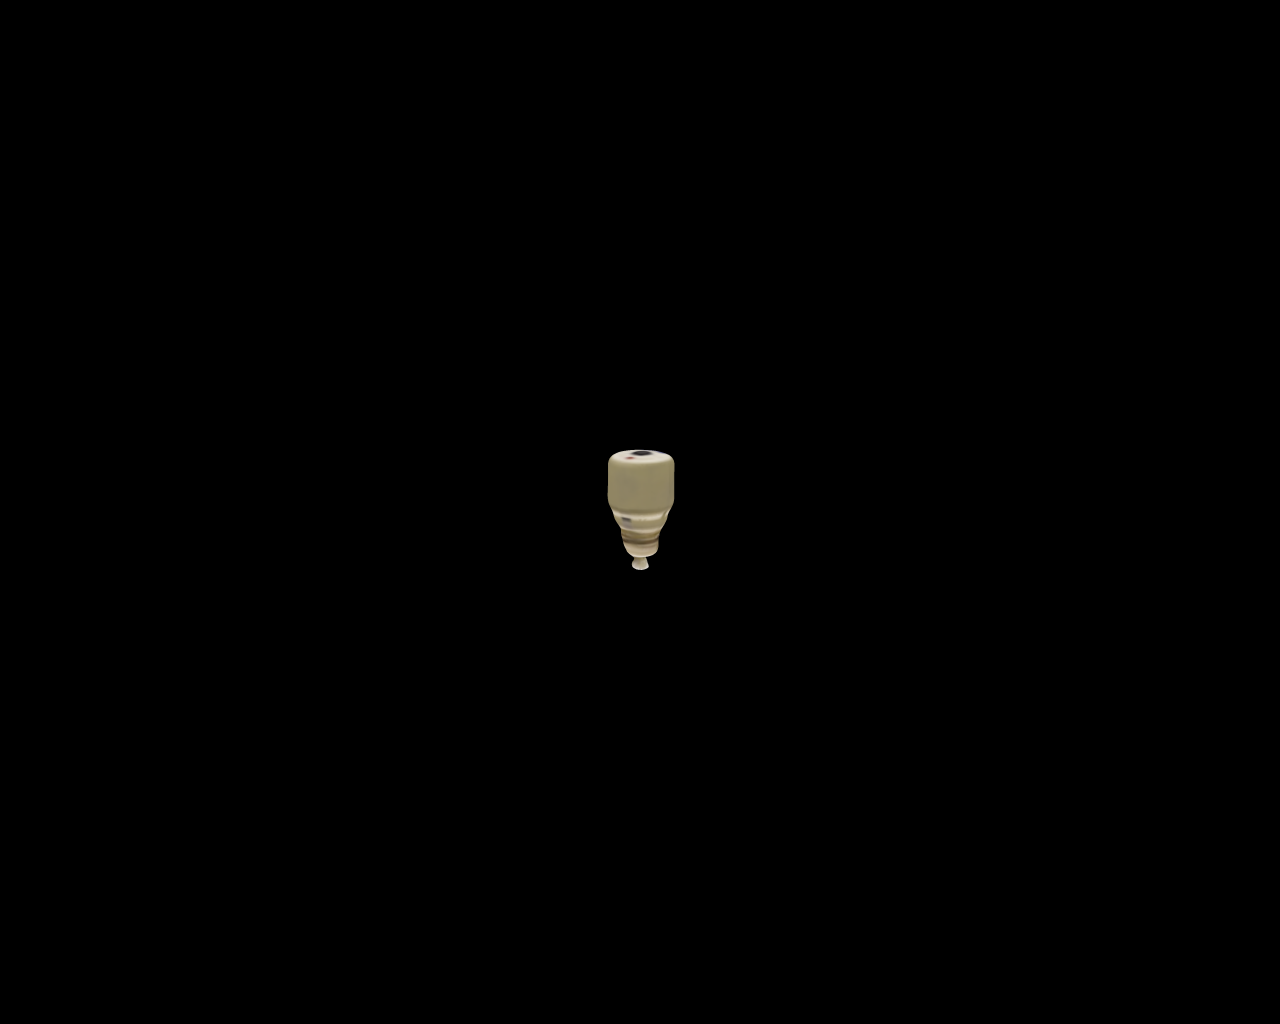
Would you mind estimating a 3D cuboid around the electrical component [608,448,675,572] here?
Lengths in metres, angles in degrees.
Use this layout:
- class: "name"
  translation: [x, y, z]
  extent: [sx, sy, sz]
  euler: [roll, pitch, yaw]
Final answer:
- class: "electrical component"
  translation: [0.001, -0.003, 0.650]
  extent: [0.040, 0.078, 0.040]
  euler: [0, 15, 0]
